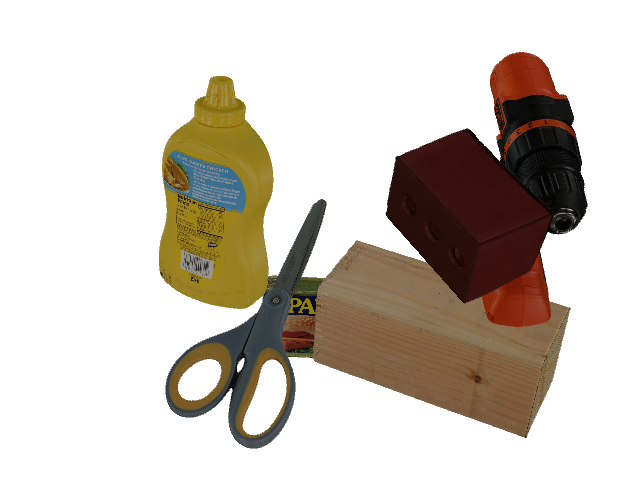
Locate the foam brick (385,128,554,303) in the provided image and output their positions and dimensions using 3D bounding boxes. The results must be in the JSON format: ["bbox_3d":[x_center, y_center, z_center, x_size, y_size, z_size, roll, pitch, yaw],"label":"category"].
[{"bbox_3d":[0.082,-0.014,0.601,0.051,0.053,0.078,-24,55,-24],"label":"foam brick"}]

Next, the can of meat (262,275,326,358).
[{"bbox_3d":[-0.021,0.091,1.260,0.102,0.084,0.057,3,14,-4],"label":"can of meat"}]

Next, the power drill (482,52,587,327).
[{"bbox_3d":[0.158,-0.023,0.814,0.057,0.188,0.184,1,43,0],"label":"power drill"}]

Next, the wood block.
[{"bbox_3d":[0.106,0.086,0.962,0.206,0.091,0.090,18,38,19],"label":"wood block"}]

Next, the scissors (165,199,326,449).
[{"bbox_3d":[-0.050,0.050,0.742,0.096,0.201,0.016,0,-37,7],"label":"scissors"}]

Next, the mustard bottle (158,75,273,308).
[{"bbox_3d":[-0.086,-0.042,0.882,0.096,0.192,0.058,20,31,25],"label":"mustard bottle"}]
